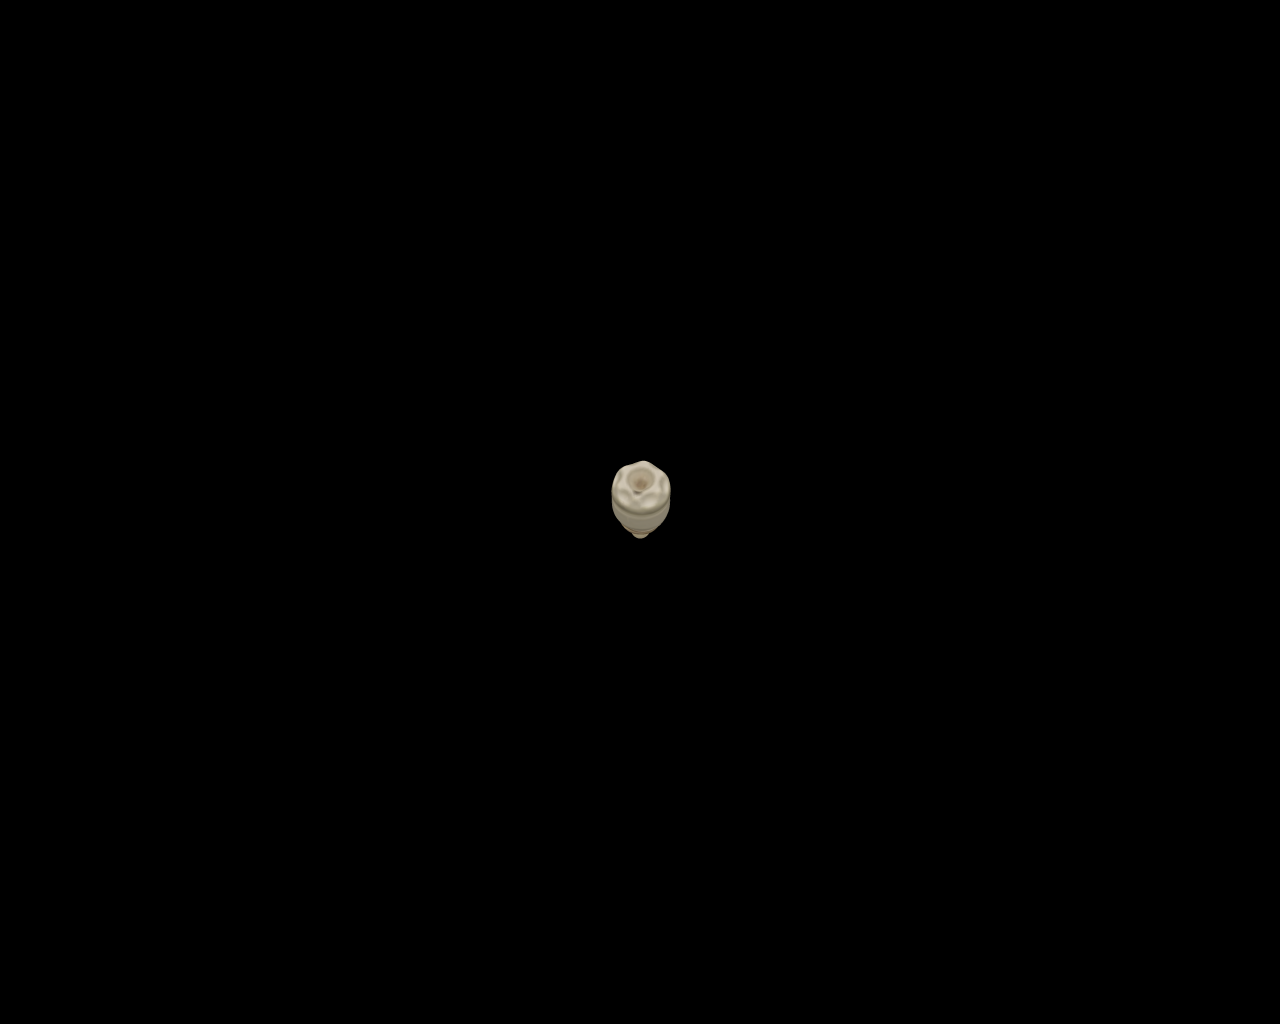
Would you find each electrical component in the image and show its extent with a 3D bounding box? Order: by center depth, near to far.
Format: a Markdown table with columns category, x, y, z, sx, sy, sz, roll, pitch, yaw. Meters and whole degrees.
| category | x | y | z | sx | sy | sz | roll | pitch | yaw |
| --- | --- | --- | --- | --- | --- | --- | --- | --- | --- |
| electrical component | 0.001 | -0.003 | 0.650 | 0.035 | 0.035 | 0.061 | 0 | -34 | 0 |
